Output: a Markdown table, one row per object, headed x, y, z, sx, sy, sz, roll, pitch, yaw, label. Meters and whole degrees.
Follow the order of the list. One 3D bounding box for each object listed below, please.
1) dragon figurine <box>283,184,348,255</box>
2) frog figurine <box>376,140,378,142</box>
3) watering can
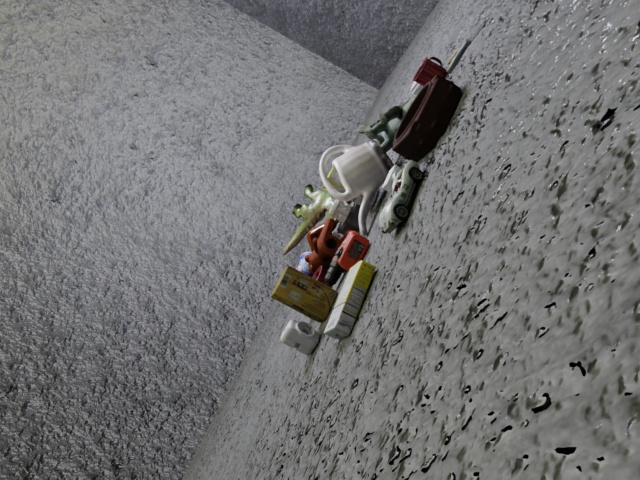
| x | y | z | sx | sy | sz | roll | pitch | yaw | label |
| --- | --- | --- | --- | --- | --- | --- | --- | --- | --- |
| 0.006 | -0.094 | 1.860 | 0.410 | 0.121 | 0.245 | -62 | 25 | 1 | dragon figurine |
| 0.191 | -0.359 | 2.173 | 0.139 | 0.123 | 0.157 | -29 | -40 | -63 | frog figurine |
| 0.136 | -0.185 | 1.623 | 0.224 | 0.354 | 0.102 | -29 | -30 | 0 | watering can |
